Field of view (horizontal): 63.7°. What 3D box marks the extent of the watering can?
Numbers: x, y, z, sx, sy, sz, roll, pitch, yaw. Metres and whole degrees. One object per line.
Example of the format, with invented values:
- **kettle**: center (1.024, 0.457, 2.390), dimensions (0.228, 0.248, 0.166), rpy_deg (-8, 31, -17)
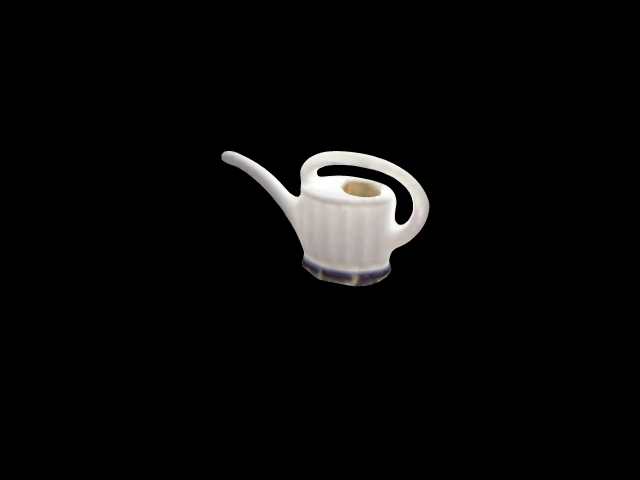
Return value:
- **watering can**: center (0.003, -0.043, 0.850), dimensions (0.348, 0.220, 0.106), rpy_deg (9, 27, 18)
